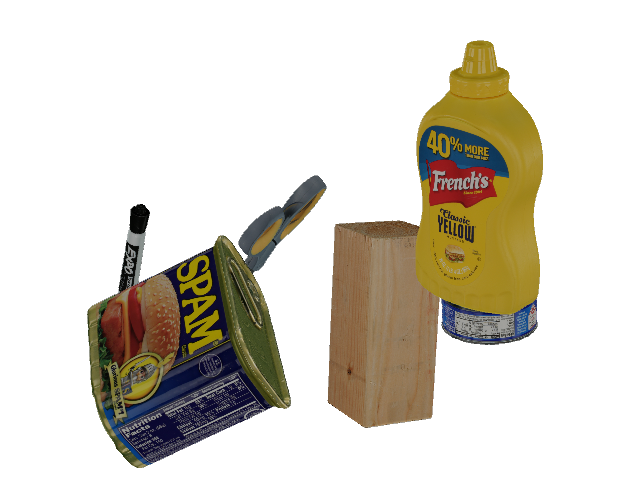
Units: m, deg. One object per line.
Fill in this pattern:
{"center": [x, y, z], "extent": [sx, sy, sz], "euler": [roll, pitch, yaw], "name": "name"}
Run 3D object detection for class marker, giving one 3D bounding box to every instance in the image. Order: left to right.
{"center": [-0.186, 0.015, 1.062], "extent": [0.020, 0.121, 0.020], "euler": [11, 35, -8], "name": "marker"}

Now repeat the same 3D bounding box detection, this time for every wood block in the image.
{"center": [0.069, 0.088, 1.170], "extent": [0.090, 0.206, 0.091], "euler": [-3, 13, -27], "name": "wood block"}

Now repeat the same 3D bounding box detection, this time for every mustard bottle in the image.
{"center": [0.113, -0.047, 0.765], "extent": [0.058, 0.192, 0.096], "euler": [-23, 31, -38], "name": "mustard bottle"}

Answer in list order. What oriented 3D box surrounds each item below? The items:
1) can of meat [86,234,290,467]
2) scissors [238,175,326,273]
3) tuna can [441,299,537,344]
{"center": [-0.070, 0.057, 0.551], "extent": [0.084, 0.057, 0.102], "euler": [-26, 39, 7], "name": "can of meat"}
{"center": [-0.062, 0.018, 0.921], "extent": [0.202, 0.016, 0.096], "euler": [-49, -12, 36], "name": "scissors"}
{"center": [0.151, 0.060, 0.958], "extent": [0.086, 0.034, 0.086], "euler": [-4, 20, 1], "name": "tuna can"}
